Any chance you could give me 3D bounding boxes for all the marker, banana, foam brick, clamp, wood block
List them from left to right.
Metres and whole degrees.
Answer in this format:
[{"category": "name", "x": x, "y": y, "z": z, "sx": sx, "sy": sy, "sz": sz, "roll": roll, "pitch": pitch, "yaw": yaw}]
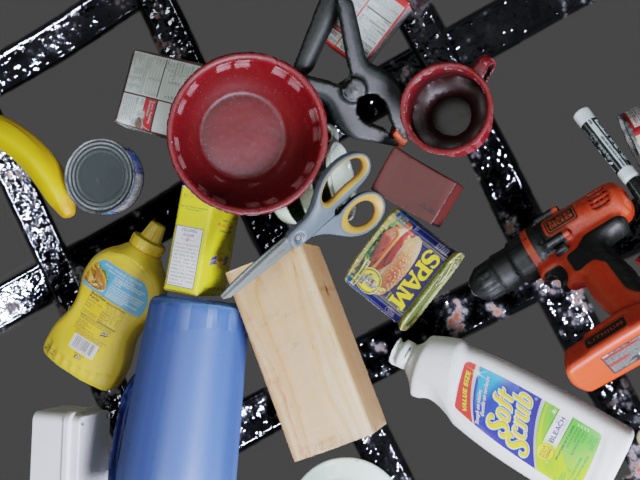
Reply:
[{"category": "banana", "x": -0.355, "y": -0.100, "z": 1.246, "sx": 0.198, "sy": 0.037, "sz": 0.070, "roll": 30, "pitch": 115, "yaw": 15}, {"category": "wood block", "x": -0.013, "y": 0.116, "z": 1.122, "sx": 0.090, "sy": 0.090, "sz": 0.206, "roll": -22, "pitch": 83, "yaw": 11}, {"category": "clamp", "x": 0.010, "y": -0.298, "z": 1.125, "sx": 0.210, "sy": 0.036, "sz": 0.164, "roll": -38, "pitch": 82, "yaw": 13}, {"category": "clamp", "x": 0.036, "y": -0.170, "z": 1.113, "sx": 0.171, "sy": 0.039, "sz": 0.120, "roll": 36, "pitch": 108, "yaw": -16}, {"category": "foam brick", "x": 0.102, "y": -0.055, "z": 1.119, "sx": 0.078, "sy": 0.051, "sz": 0.053, "roll": 32, "pitch": 97, "yaw": 13}, {"category": "marker", "x": 0.295, "y": -0.084, "z": 1.071, "sx": 0.020, "sy": 0.020, "sz": 0.121, "roll": -35, "pitch": 64, "yaw": 10}]

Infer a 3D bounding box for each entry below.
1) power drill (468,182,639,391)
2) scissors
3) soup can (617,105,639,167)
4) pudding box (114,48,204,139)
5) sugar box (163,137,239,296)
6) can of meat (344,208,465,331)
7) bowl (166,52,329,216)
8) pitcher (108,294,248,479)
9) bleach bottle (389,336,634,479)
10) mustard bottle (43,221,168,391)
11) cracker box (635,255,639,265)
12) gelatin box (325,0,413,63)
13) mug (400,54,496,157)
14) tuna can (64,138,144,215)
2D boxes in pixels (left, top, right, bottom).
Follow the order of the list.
[{"category": "power drill", "x": 0.243, "y": 0.050, "z": 1.033, "sx": 0.185, "sy": 0.057, "sz": 0.188, "roll": -35, "pitch": 44, "yaw": 19}, {"category": "scissors", "x": -0.007, "y": 0.001, "z": 1.075, "sx": 0.201, "sy": 0.096, "sz": 0.016, "roll": -53, "pitch": 34, "yaw": -4}, {"category": "soup can", "x": 0.354, "y": -0.115, "z": 1.049, "sx": 0.102, "sy": 0.068, "sz": 0.068, "roll": -26, "pitch": 82, "yaw": 12}, {"category": "pudding box", "x": -0.165, "y": -0.159, "z": 1.197, "sx": 0.113, "sy": 0.039, "sz": 0.090, "roll": 16, "pitch": 91, "yaw": 12}, {"category": "sugar box", "x": -0.119, "y": -0.029, "z": 1.152, "sx": 0.048, "sy": 0.093, "sz": 0.176, "roll": 13, "pitch": 92, "yaw": 14}, {"category": "can of meat", "x": 0.087, "y": 0.030, "z": 1.119, "sx": 0.084, "sy": 0.057, "sz": 0.102, "roll": 39, "pitch": 97, "yaw": 15}, {"category": "bowl", "x": -0.075, "y": -0.106, "z": 1.078, "sx": 0.162, "sy": 0.055, "sz": 0.162, "roll": -1, "pitch": 94, "yaw": -10}, {"category": "pitcher", "x": -0.152, "y": 0.183, "z": 1.144, "sx": 0.149, "sy": 0.145, "sz": 0.243, "roll": 7, "pitch": 86, "yaw": -1}, {"category": "bleach bottle", "x": 0.183, "y": 0.176, "z": 1.087, "sx": 0.251, "sy": 0.068, "sz": 0.102, "roll": 26, "pitch": 95, "yaw": 16}, {"category": "mustard bottle", "x": -0.226, "y": 0.065, "z": 1.194, "sx": 0.096, "sy": 0.058, "sz": 0.192, "roll": 30, "pitch": 96, "yaw": 13}, {"category": "cracker box", "x": 0.416, "y": -0.018, "z": 0.979, "sx": 0.072, "sy": 0.164, "sz": 0.214, "roll": 35, "pitch": 99, "yaw": -23}, {"category": "gelatin box", "x": 0.045, "y": -0.238, "z": 1.151, "sx": 0.073, "sy": 0.030, "sz": 0.089, "roll": 39, "pitch": 98, "yaw": 11}, {"category": "mug", "x": 0.141, "y": -0.139, "z": 1.096, "sx": 0.093, "sy": 0.081, "sz": 0.117, "roll": 35, "pitch": 96, "yaw": 13}, {"category": "tuna can", "x": -0.245, "y": -0.072, "z": 1.216, "sx": 0.086, "sy": 0.033, "sz": 0.086, "roll": 0, "pitch": 88, "yaw": 14}]
